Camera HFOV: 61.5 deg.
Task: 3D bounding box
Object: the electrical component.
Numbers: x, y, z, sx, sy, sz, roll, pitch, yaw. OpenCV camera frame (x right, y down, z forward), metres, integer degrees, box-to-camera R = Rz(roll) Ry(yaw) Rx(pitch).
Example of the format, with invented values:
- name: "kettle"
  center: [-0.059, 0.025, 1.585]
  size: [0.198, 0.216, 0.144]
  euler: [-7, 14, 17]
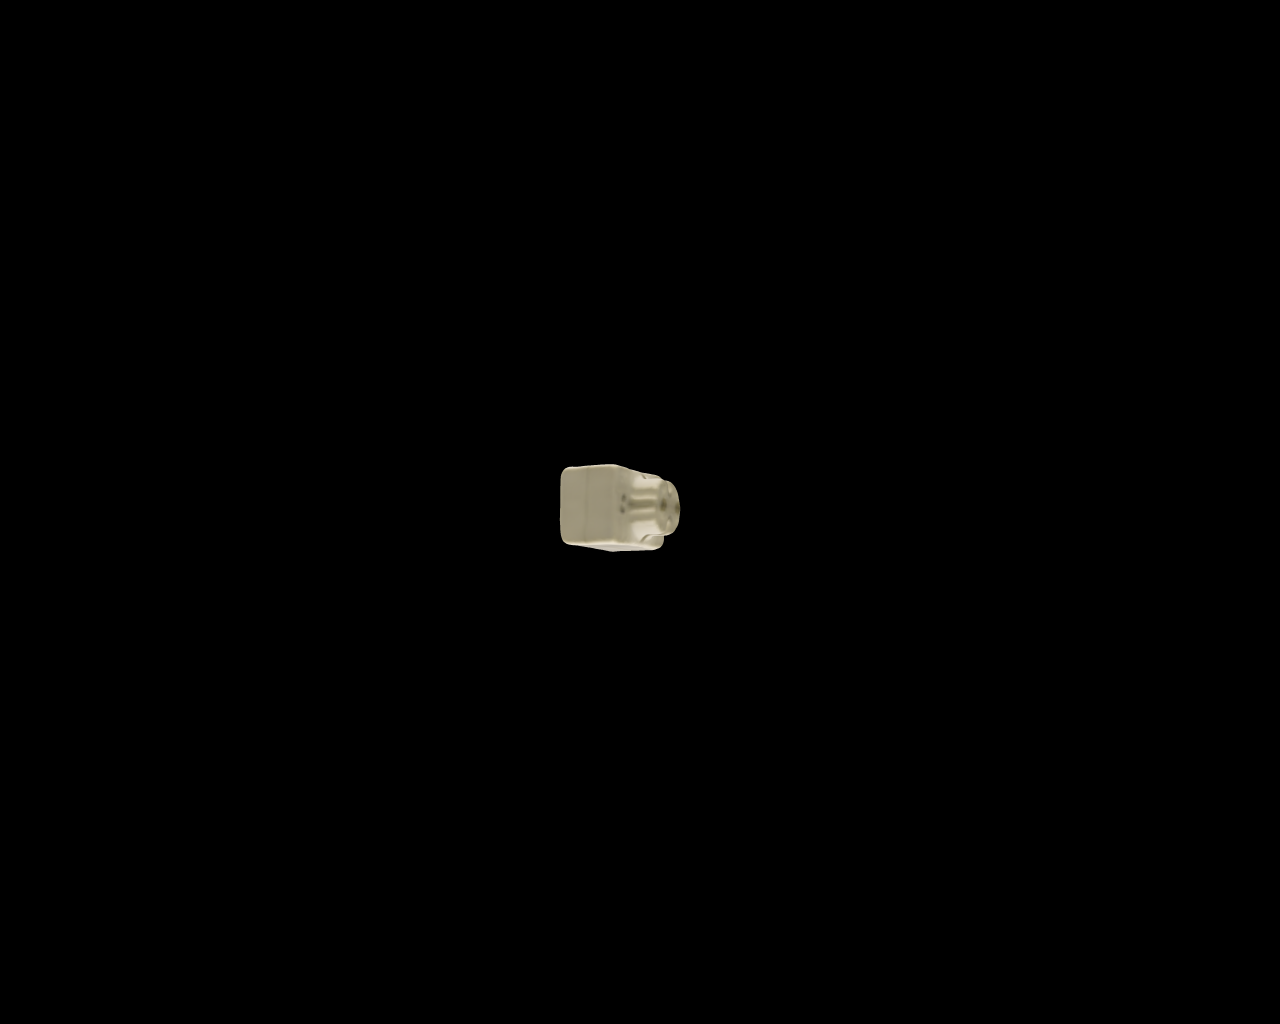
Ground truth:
- name: "electrical component"
  center: [0.001, -0.003, 0.650]
  size: [0.077, 0.047, 0.066]
  euler: [-4, -8, 28]
